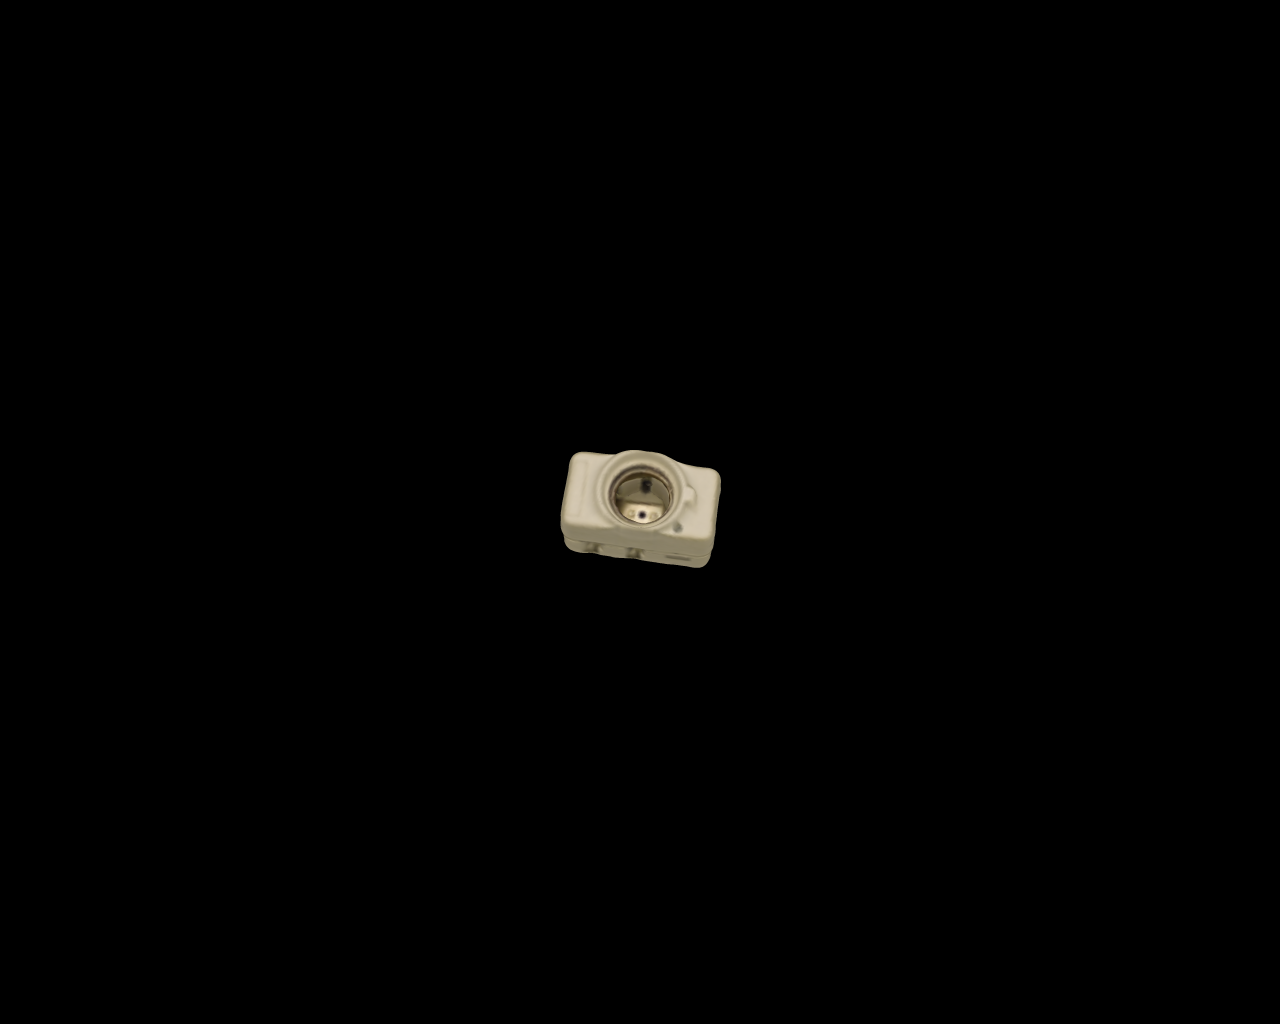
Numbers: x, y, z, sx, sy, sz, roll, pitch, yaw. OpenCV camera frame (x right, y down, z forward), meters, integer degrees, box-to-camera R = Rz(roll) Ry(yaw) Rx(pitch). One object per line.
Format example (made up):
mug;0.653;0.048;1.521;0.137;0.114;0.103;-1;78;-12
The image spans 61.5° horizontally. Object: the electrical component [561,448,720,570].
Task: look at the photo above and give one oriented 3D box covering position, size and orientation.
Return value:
electrical component;0.001;-0.003;0.650;0.089;0.050;0.055;8;-23;3
